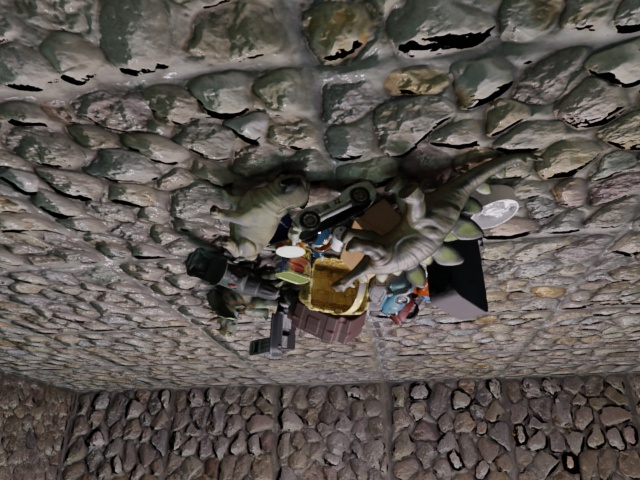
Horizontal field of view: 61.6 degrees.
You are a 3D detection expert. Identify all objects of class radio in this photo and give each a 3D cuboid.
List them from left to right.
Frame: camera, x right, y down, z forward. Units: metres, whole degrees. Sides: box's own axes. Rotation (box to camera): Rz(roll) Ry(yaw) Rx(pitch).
[{"bbox_3d":[0.295,0.048,1.184,0.131,0.229,0.073,25,142,-37],"label":"radio"}]

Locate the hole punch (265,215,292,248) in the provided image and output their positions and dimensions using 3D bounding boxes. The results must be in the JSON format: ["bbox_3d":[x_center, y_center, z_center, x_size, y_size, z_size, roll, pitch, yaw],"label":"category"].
[{"bbox_3d":[-0.128,-0.025,1.212,0.142,0.092,0.116,-23,174,36],"label":"hole punch"}]

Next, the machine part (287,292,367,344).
[{"bbox_3d":[0.023,0.215,1.581,0.201,0.087,0.201,21,-167,22],"label":"machine part"}]

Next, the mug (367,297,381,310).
[{"bbox_3d":[0.147,0.141,1.529,0.110,0.107,0.080,-24,148,39],"label":"mug"}]

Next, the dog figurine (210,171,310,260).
[{"bbox_3d":[-0.097,-0.042,1.070,0.191,0.121,0.172,-8,134,17],"label":"dog figurine"}]

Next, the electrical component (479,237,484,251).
[{"bbox_3d":[0.377,0.015,1.359,0.063,0.021,0.094,0,156,0],"label":"electrical component"}]

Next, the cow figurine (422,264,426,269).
[{"bbox_3d":[0.223,0.034,1.253,0.068,0.167,0.098,-37,-167,-37],"label":"cow figurine"}]

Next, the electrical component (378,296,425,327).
[{"bbox_3d":[0.217,0.167,1.557,0.115,0.134,0.058,-49,148,1],"label":"electrical component"}]

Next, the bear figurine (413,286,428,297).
[{"bbox_3d":[0.296,0.065,1.362,0.132,0.120,0.196,8,149,-27],"label":"bear figurine"}]

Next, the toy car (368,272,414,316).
[{"bbox_3d":[0.172,0.116,1.337,0.103,0.109,0.161,18,144,-3],"label":"toy car"}]

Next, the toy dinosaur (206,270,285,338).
[{"bbox_3d":[-0.223,0.155,1.560,0.192,0.131,0.404,7,148,-18],"label":"toy dinosaur"}]

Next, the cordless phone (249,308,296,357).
[{"bbox_3d":[-0.160,0.292,1.670,0.088,0.146,0.184,17,156,-35],"label":"cordless phone"}]

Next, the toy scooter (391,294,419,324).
[{"bbox_3d":[0.220,0.128,1.459,0.135,0.184,0.075,35,155,-14],"label":"toy scooter"}]

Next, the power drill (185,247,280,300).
[{"bbox_3d":[-0.227,0.086,1.346,0.232,0.086,0.207,20,178,18],"label":"power drill"}]

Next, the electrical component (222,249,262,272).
[{"bbox_3d":[-0.196,0.050,1.400,0.078,0.045,0.102,-13,152,24],"label":"electrical component"}]

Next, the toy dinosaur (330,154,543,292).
[{"bbox_3d":[0.204,-0.035,1.040,0.198,0.105,0.471,39,111,-23],"label":"toy dinosaur"}]

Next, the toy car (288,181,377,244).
[{"bbox_3d":[0.024,-0.054,1.076,0.202,0.056,0.073,-27,159,-16],"label":"toy car"}]

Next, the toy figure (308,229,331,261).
[{"bbox_3d":[-0.003,-0.002,1.267,0.058,0.064,0.154,-15,155,-3],"label":"toy figure"}]

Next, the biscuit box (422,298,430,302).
[{"bbox_3d":[0.274,0.151,1.609,0.203,0.063,0.059,-12,152,22],"label":"biscuit box"}]

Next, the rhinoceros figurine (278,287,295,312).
[{"bbox_3d":[-0.098,0.203,1.718,0.112,0.073,0.190,15,155,-6],"label":"rhinoceros figurine"}]
